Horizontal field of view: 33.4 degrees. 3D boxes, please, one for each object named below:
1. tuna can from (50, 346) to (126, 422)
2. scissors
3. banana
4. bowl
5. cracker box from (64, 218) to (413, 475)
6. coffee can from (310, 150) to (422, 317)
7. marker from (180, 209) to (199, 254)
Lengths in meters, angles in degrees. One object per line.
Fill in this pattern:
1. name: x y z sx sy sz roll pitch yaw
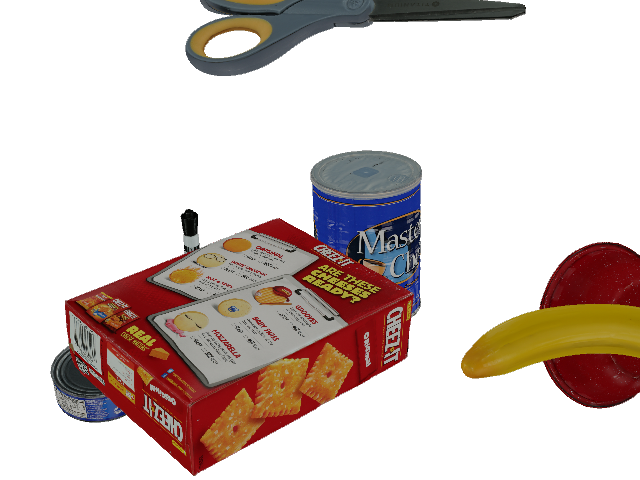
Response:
1. tuna can: -0.198 0.125 0.966 0.086 0.034 0.086 -1 33 0
2. scissors: 0.006 -0.121 0.616 0.202 0.096 0.016 18 -28 25
3. banana: 0.198 0.075 0.787 0.197 0.037 0.069 2 33 -5
4. bowl: 0.286 0.082 1.010 0.161 0.162 0.055 0 0 -27
5. cracker box: -0.061 0.071 0.820 0.213 0.072 0.164 -22 38 -36
6. coffee can: 0.044 -0.002 1.010 0.103 0.140 0.103 -2 26 1
7. marker: -0.143 0.019 1.196 0.020 0.121 0.020 0 33 0
